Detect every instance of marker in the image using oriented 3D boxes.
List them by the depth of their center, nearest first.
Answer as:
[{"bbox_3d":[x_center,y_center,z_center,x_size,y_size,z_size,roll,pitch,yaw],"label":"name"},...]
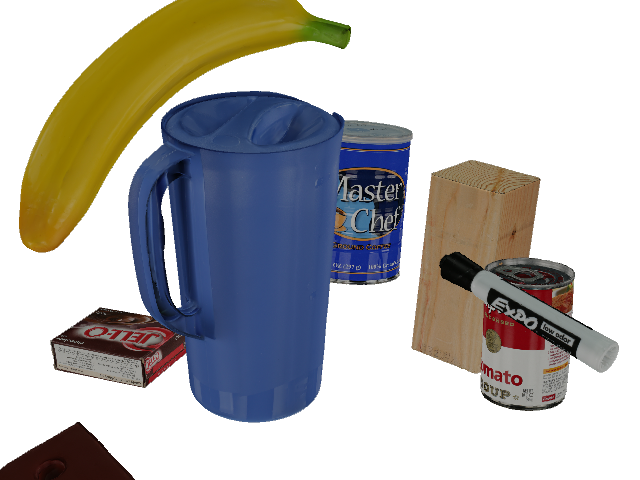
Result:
[{"bbox_3d":[0.115,0.038,0.612,0.020,0.020,0.121,0,25,-47],"label":"marker"}]

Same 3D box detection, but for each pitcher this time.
[{"bbox_3d":[-0.059,0.018,0.817,0.149,0.243,0.145,1,26,0],"label":"pitcher"}]

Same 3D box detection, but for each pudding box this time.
[{"bbox_3d":[-0.205,0.109,1.097,0.114,0.039,0.089,5,20,23],"label":"pudding box"}]

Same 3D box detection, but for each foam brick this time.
[{"bbox_3d":[-0.109,0.134,0.494,0.052,0.051,0.078,-30,43,-29],"label":"foam brick"}]

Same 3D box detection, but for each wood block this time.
[{"bbox_3d":[0.170,0.027,1.173,0.090,0.206,0.090,19,25,34],"label":"wood block"}]

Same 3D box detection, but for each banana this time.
[{"bbox_3d":[-0.077,-0.074,0.514,0.197,0.070,0.037,-39,-27,-21],"label":"banana"}]

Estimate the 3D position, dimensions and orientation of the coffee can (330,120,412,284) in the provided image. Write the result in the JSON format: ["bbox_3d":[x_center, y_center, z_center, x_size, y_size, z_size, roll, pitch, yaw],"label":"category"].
[{"bbox_3d":[0.031,-0.039,1.023,0.103,0.140,0.103,4,14,-1],"label":"coffee can"}]

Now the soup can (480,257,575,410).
[{"bbox_3d":[0.159,0.071,0.824,0.068,0.102,0.068,0,17,0],"label":"soup can"}]
